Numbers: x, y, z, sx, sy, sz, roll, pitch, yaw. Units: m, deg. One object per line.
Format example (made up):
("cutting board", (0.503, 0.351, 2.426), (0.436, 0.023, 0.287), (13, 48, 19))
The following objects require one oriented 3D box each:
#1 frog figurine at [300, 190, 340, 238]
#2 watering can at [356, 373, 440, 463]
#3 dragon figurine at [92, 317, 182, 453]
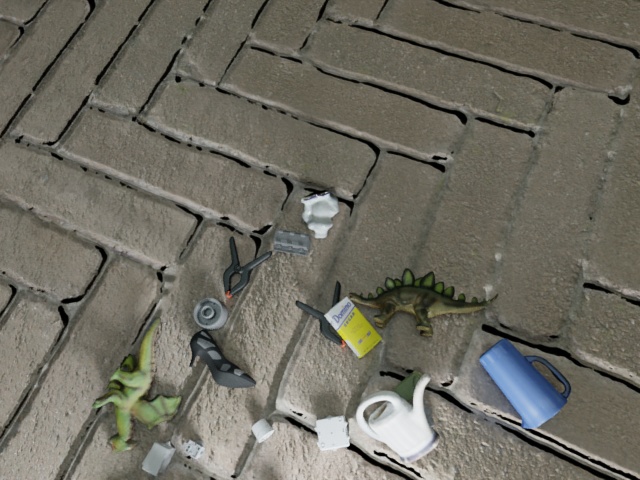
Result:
("frog figurine", (0.006, -0.091, 1.817), (0.138, 0.123, 0.158), (-18, 103, -10))
("watering can", (0.247, 0.505, 1.448), (0.224, 0.341, 0.106), (46, 41, -1))
("dragon figurine", (-0.555, 0.480, 1.647), (0.243, 0.121, 0.414), (33, 76, 0))
